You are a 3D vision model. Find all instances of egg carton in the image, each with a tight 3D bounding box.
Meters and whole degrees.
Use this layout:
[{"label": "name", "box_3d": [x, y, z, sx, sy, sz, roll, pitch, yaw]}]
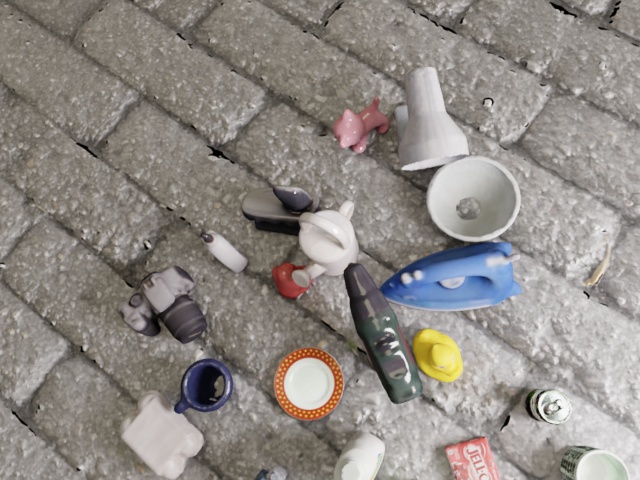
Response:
[{"label": "egg carton", "box_3d": [-0.288, 0.354, 1.040, 0.150, 0.069, 0.107, 37, 83, 15]}]

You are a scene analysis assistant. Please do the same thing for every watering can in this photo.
[{"label": "watering can", "box_3d": [0.011, 0.005, 1.026, 0.100, 0.194, 0.173, 6, 76, 10]}]

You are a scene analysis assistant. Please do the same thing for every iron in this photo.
[{"label": "iron", "box_3d": [0.223, 0.063, 1.009, 0.258, 0.141, 0.118, -11, 74, 5]}]

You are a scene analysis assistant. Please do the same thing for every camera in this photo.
[{"label": "camera", "box_3d": [-0.290, 0.137, 1.082, 0.143, 0.101, 0.136, -40, 73, -4]}]

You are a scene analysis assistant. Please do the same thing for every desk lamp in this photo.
[{"label": "desk lamp", "box_3d": [0.192, -0.205, 1.047, 0.118, 0.214, 0.203, -10, 74, 6]}]

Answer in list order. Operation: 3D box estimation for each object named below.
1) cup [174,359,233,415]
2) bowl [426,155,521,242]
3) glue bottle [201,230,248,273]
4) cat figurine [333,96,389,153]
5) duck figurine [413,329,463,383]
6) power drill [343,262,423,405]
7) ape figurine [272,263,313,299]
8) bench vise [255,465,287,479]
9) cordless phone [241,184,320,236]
[{"label": "cup", "box_3d": [-0.203, 0.273, 1.036, 0.118, 0.095, 0.091, -41, 73, -4]}, {"label": "bowl", "box_3d": [0.282, -0.069, 1.071, 0.167, 0.075, 0.167, -2, 75, 8]}, {"label": "glue bottle", "box_3d": [-0.188, 0.012, 1.063, 0.078, 0.173, 0.037, 41, 84, 16]}, {"label": "cat figurine", "box_3d": [0.074, -0.228, 1.120, 0.128, 0.118, 0.067, -44, 74, -5]}, {"label": "duck figurine", "box_3d": [0.207, 0.200, 1.003, 0.077, 0.086, 0.104, -38, 73, -3]}, {"label": "power drill", "box_3d": [0.102, 0.161, 0.965, 0.075, 0.208, 0.229, -25, 73, 1]}, {"label": "ape figurine", "box_3d": [-0.057, 0.068, 1.072, 0.077, 0.092, 0.076, 25, 80, 14]}, {"label": "bench vise", "box_3d": [-0.142, 0.452, 0.915, 0.121, 0.220, 0.207, 18, 78, 12]}, {"label": "cordless phone", "box_3d": [-0.082, -0.078, 1.066, 0.147, 0.185, 0.094, 4, 76, 9]}]
